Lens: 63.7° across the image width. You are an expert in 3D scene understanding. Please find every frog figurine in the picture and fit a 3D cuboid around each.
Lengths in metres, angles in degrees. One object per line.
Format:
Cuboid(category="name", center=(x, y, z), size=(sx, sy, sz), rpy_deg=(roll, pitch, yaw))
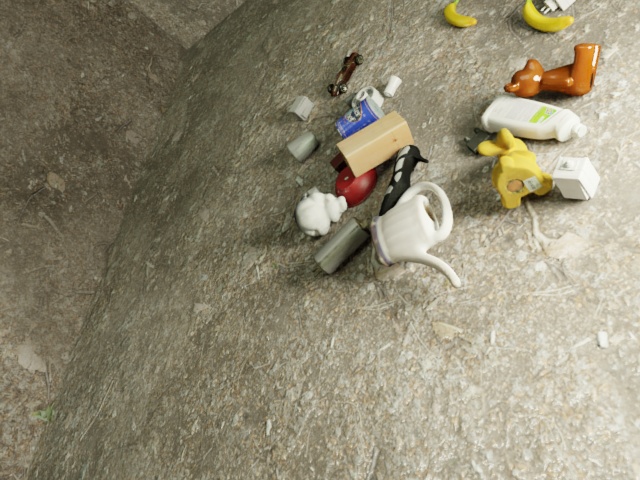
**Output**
Cuboid(category="frog figurine", center=(0.005, -0.081, 1.602), size=(0.159, 0.123, 0.137), rpy_deg=(-3, 92, 36))

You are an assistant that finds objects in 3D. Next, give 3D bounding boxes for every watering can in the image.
Cuboid(category="watering can", center=(0.234, 0.001, 1.290), size=(0.222, 0.103, 0.356), rpy_deg=(-29, 42, 30))
